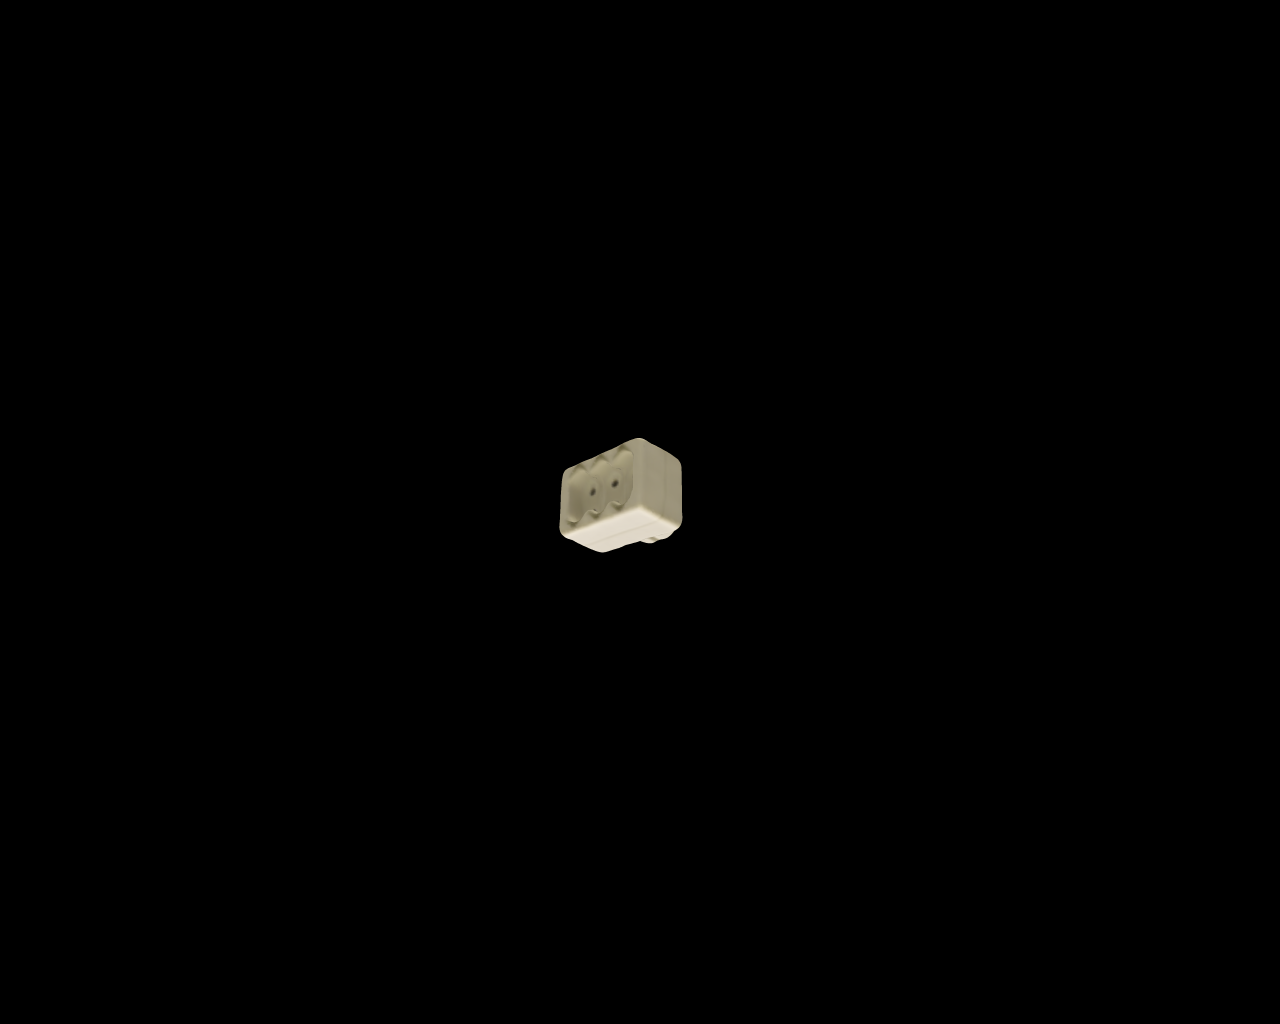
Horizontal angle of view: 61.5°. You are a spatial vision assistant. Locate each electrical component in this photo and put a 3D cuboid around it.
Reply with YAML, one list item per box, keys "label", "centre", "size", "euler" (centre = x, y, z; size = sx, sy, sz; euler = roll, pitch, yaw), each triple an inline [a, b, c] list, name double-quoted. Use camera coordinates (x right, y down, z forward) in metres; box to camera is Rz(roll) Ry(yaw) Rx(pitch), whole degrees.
- label: "electrical component"
  centre: [0.001, -0.003, 0.650]
  size: [0.065, 0.047, 0.076]
  euler: [-20, -32, 36]
